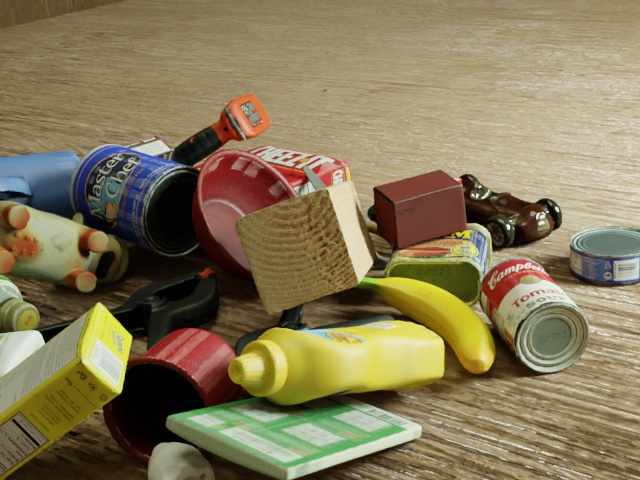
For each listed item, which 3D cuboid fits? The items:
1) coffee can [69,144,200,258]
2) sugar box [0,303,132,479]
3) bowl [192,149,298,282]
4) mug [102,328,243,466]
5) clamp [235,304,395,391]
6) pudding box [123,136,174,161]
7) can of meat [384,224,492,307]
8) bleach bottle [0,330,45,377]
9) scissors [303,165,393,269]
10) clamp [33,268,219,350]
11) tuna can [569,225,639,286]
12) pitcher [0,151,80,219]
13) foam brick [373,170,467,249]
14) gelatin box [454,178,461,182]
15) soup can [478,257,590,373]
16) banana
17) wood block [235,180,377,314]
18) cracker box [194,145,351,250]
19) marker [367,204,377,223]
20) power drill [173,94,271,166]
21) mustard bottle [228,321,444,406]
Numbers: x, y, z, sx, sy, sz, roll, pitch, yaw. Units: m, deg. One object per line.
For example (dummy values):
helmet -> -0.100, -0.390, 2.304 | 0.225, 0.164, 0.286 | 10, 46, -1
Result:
coffee can -> -0.200, -0.046, 1.199 | 0.102, 0.103, 0.141 | -23, 29, -40
sugar box -> -0.221, 0.128, 0.786 | 0.176, 0.048, 0.093 | -39, 18, 11
bowl -> -0.083, -0.016, 1.150 | 0.055, 0.162, 0.161 | -32, 2, 37
mug -> -0.100, 0.126, 0.834 | 0.117, 0.093, 0.081 | 31, 24, 7
clamp -> -0.027, 0.090, 0.966 | 0.120, 0.039, 0.171 | 6, 16, 44
pudding box -> -0.234, -0.067, 1.324 | 0.089, 0.114, 0.039 | -24, 52, -40
can of meat -> 0.118, 0.026, 1.072 | 0.102, 0.057, 0.083 | -1, 24, 14
bleach bottle -> -0.365, 0.129, 0.912 | 0.251, 0.068, 0.102 | -6, 19, 5
scissors -> 0.008, -0.020, 1.200 | 0.096, 0.016, 0.202 | -28, 46, -27
clamp -> -0.174, 0.075, 1.039 | 0.165, 0.036, 0.209 | 4, 21, 24
tuna can -> 0.298, 0.015, 1.086 | 0.086, 0.034, 0.086 | -5, 20, 2
pitcher -> -0.397, -0.039, 1.264 | 0.242, 0.145, 0.149 | -13, 34, -27
foam brick -> 0.100, -0.032, 1.069 | 0.078, 0.053, 0.051 | -14, 25, -15
gelatin box -> 0.129, -0.021, 1.168 | 0.030, 0.073, 0.089 | 6, 23, 27
soup can -> 0.186, 0.065, 0.936 | 0.068, 0.068, 0.102 | -8, 22, -7
banana -> 0.108, 0.075, 0.969 | 0.069, 0.037, 0.198 | -12, 23, -27
wood block -> -0.007, 0.001, 1.020 | 0.090, 0.091, 0.206 | -19, 3, 9
cracker box -> -0.091, -0.055, 1.316 | 0.213, 0.072, 0.164 | -22, 27, -39
marker -> 0.082, -0.013, 1.141 | 0.020, 0.020, 0.121 | 7, -13, 29
power drill -> -0.160, -0.127, 1.452 | 0.188, 0.057, 0.184 | -31, 7, 18
mustard bottle -> 0.005, 0.095, 0.830 | 0.096, 0.058, 0.191 | 2, 0, 43
